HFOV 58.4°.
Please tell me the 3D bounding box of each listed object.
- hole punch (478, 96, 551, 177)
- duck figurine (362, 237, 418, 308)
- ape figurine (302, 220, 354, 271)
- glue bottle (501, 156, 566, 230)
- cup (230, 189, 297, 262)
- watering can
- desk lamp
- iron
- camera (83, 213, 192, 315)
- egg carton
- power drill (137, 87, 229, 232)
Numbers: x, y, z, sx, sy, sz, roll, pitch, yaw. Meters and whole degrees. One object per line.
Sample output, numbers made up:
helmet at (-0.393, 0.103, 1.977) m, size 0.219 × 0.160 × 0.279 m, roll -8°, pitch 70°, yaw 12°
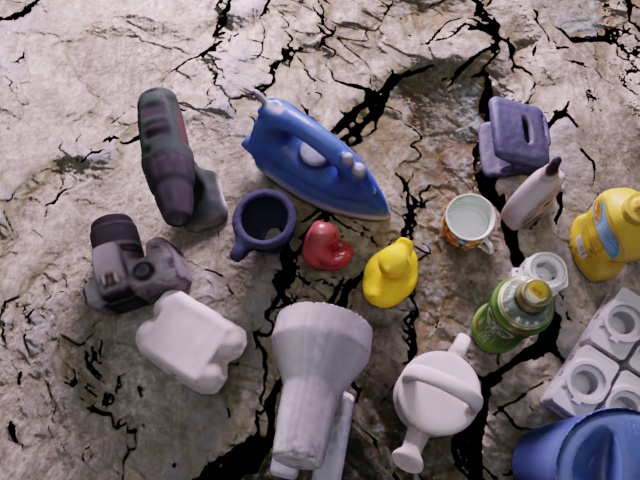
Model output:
hole punch at (0.297, -0.158, 0.863) m, size 0.101 × 0.091 × 0.108 m, roll -2°, pitch 71°, yaw 4°
duck figurine at (0.101, 0.042, 0.811) m, size 0.077 × 0.086 × 0.105 m, roll 30°, pitch 76°, yaw 14°
ape figurine at (0.008, 0.003, 0.828) m, size 0.076 × 0.092 × 0.077 m, roll -18°, pitch 70°, yaw -2°
glue bottle at (0.302, -0.071, 0.789) m, size 0.078 × 0.173 × 0.037 m, roll -33°, pitch 71°, yaw -7°
cup at (-0.082, -0.006, 0.837) m, size 0.091 × 0.095 × 0.118 m, roll 34°, pitch 77°, yaw 15°
watering can at (0.143, 0.195, 0.697) m, size 0.101 × 0.194 × 0.173 m, roll 5°, pitch 71°, yaw 6°
desk lamp at (-0.005, 0.195, 0.698) m, size 0.118 × 0.214 × 0.203 m, roll 8°, pitch 71°, yaw 7°
iron at (0.001, -0.127, 0.848) m, size 0.258 × 0.141 × 0.119 m, roll 34°, pitch 77°, yaw 15°
camera at (-0.280, 0.023, 0.838) m, size 0.143 × 0.101 × 0.136 m, roll -20°, pitch 70°, yaw -3°
egg carton at (-0.182, 0.143, 0.806) m, size 0.150 × 0.069 × 0.107 m, roll 27°, pitch 75°, yaw 13°
power drill at (-0.195, -0.091, 0.814) m, size 0.075 × 0.208 × 0.229 m, roll -19°, pitch 70°, yaw -2°
